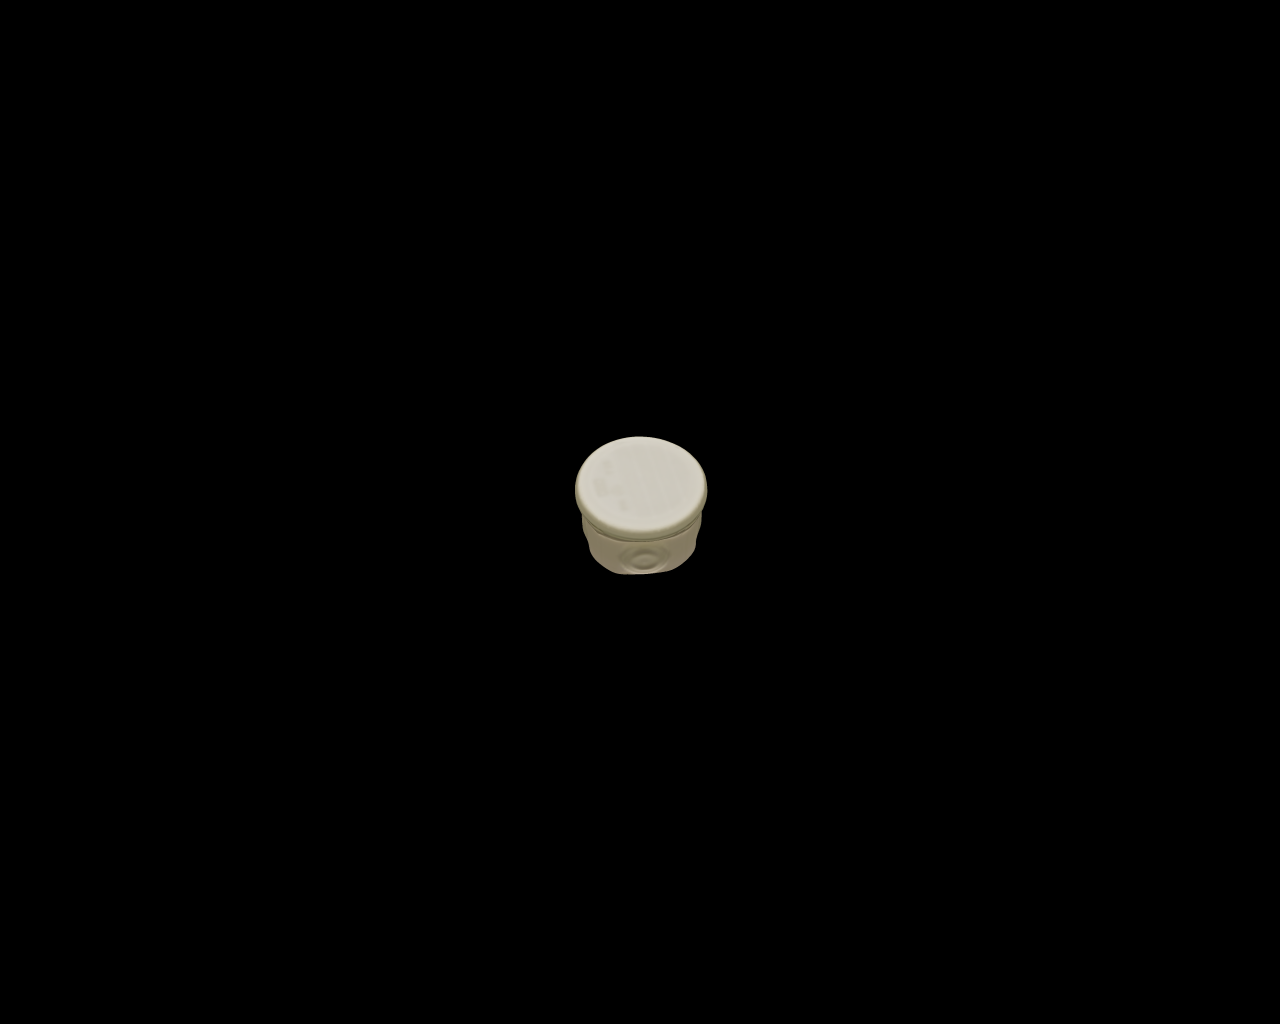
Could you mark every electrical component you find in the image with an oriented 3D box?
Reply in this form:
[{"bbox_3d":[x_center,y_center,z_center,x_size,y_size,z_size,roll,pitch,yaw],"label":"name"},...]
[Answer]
[{"bbox_3d":[0.001,-0.003,0.650,0.080,0.080,0.050,0,-40,0],"label":"electrical component"}]
